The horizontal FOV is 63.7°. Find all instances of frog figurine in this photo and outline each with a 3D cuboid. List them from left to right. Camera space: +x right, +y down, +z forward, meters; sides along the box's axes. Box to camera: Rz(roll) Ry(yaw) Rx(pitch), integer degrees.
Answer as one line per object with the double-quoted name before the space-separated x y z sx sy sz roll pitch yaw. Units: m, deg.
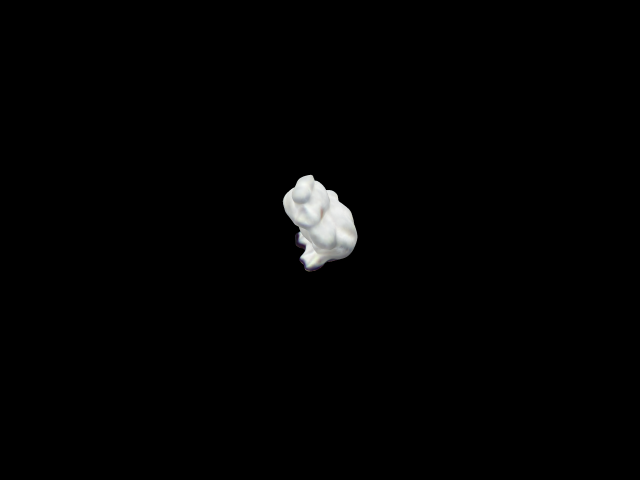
"frog figurine" 0.003 -0.043 0.850 0.123 0.156 0.141 5 37 7
